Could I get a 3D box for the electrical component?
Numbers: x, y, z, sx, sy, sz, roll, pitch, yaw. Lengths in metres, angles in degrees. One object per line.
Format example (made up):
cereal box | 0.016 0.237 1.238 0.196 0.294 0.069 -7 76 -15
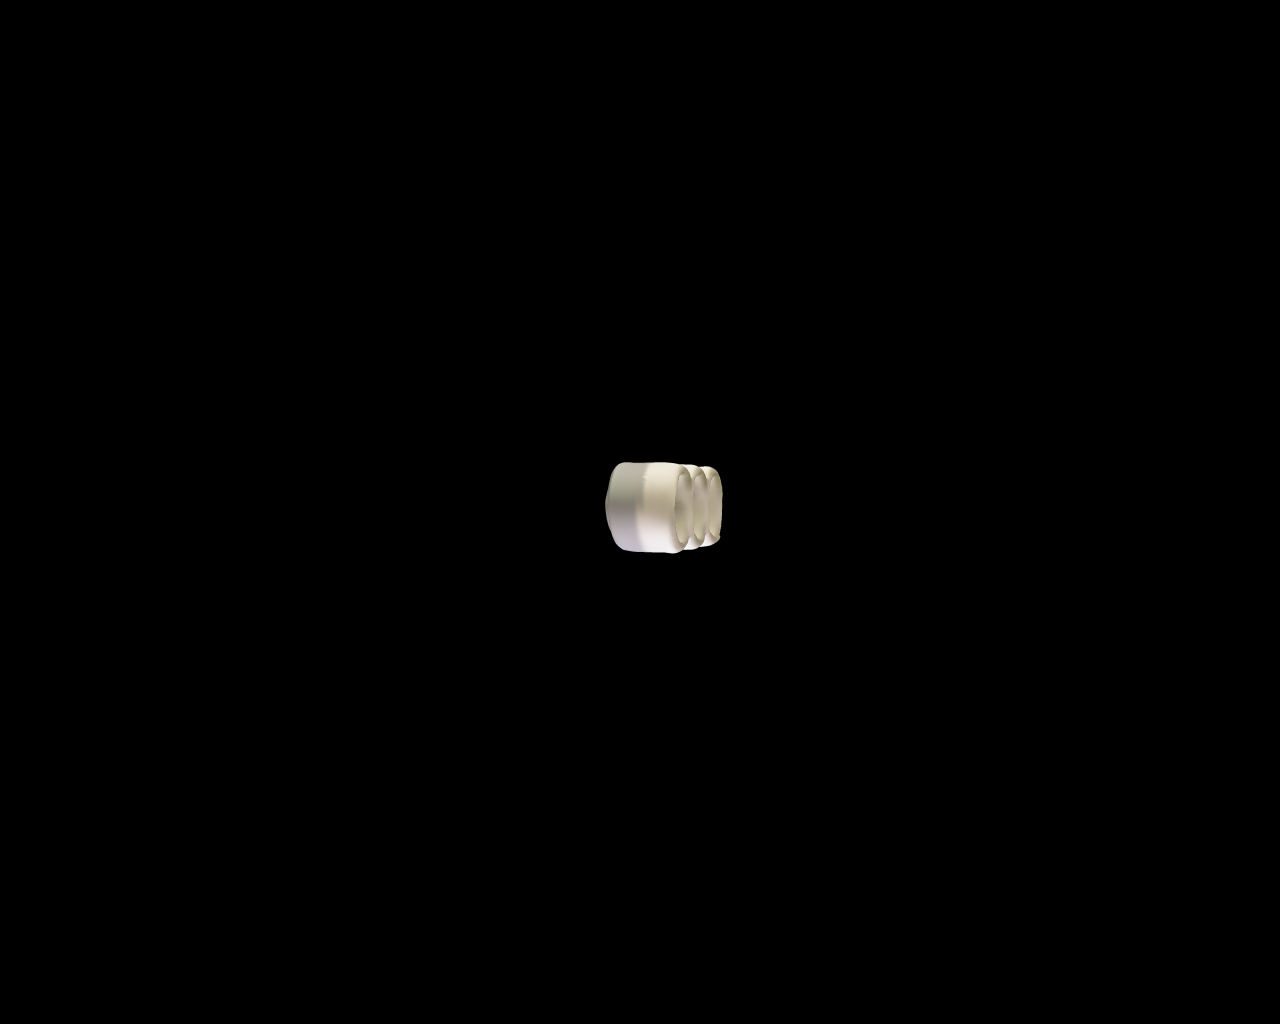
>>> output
electrical component | 0.001 -0.003 0.650 0.074 0.052 0.138 0 0 15
